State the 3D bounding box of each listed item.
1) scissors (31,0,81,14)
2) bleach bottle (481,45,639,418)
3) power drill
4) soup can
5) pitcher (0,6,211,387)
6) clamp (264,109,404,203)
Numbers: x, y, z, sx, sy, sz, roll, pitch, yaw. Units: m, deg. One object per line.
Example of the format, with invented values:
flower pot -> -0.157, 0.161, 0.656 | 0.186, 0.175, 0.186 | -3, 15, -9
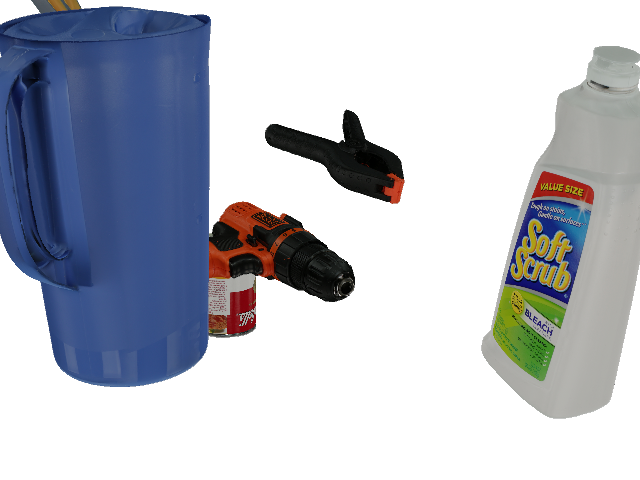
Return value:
scissors -> -0.200, -0.166, 0.941 | 0.016, 0.201, 0.096 | -30, 27, 11
bleach bottle -> 0.168, -0.008, 0.706 | 0.068, 0.251, 0.103 | -12, 34, -22
power drill -> -0.086, 0.030, 0.938 | 0.187, 0.057, 0.185 | -17, 27, -31
soup can -> -0.105, 0.047, 1.176 | 0.068, 0.102, 0.068 | 1, 17, -1
pitcher -> -0.139, -0.027, 0.702 | 0.149, 0.243, 0.145 | -7, 21, -16
clamp -> 0.021, -0.090, 1.133 | 0.120, 0.039, 0.172 | -15, 36, -23
